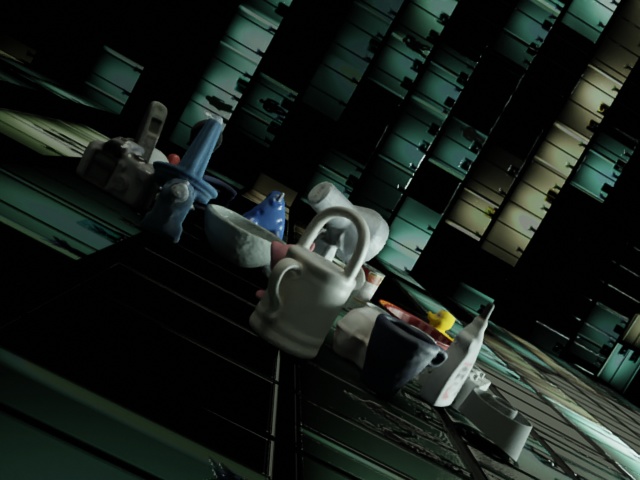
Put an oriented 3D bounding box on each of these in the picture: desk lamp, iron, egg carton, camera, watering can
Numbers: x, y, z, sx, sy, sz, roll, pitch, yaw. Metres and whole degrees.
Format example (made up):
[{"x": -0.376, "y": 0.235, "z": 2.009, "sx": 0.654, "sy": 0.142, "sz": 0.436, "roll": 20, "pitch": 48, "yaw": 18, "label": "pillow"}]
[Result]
[{"x": 0.010, "y": 0.004, "z": 1.130, "sx": 0.204, "sy": 0.213, "sz": 0.117, "roll": 26, "pitch": 6, "yaw": -35, "label": "desk lamp"}, {"x": -0.136, "y": -0.069, "z": 1.448, "sx": 0.119, "sy": 0.141, "sz": 0.258, "roll": 28, "pitch": 5, "yaw": -13, "label": "iron"}, {"x": 0.081, "y": 0.153, "z": 0.869, "sx": 0.107, "sy": 0.069, "sz": 0.151, "roll": 31, "pitch": 5, "yaw": 16, "label": "egg carton"}, {"x": -0.354, "y": -0.131, "z": 1.082, "sx": 0.143, "sy": 0.101, "sz": 0.137, "roll": 30, "pitch": 5, "yaw": 6, "label": "camera"}, {"x": -0.002, "y": 0.046, "z": 0.751, "sx": 0.100, "sy": 0.194, "sz": 0.173, "roll": 30, "pitch": 5, "yaw": 11, "label": "watering can"}]

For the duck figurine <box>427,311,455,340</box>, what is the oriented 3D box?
[{"x": 0.285, "y": 0.210, "z": 1.344, "sx": 0.104, "sy": 0.086, "sz": 0.078, "roll": 30, "pitch": 5, "yaw": 13, "label": "duck figurine"}]

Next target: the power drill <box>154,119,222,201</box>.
[{"x": -0.274, "y": -0.162, "z": 1.228, "sx": 0.076, "sy": 0.208, "sz": 0.229, "roll": 28, "pitch": 5, "yaw": -16, "label": "power drill"}]

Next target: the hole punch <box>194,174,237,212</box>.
[{"x": -0.274, "y": -0.115, "z": 1.423, "sx": 0.109, "sy": 0.091, "sz": 0.101, "roll": 27, "pitch": 5, "yaw": -23, "label": "hole punch"}]

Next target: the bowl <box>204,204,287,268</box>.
[{"x": -0.147, "y": 0.004, "z": 1.047, "sx": 0.167, "sy": 0.075, "sz": 0.167, "roll": 29, "pitch": 5, "yaw": -2, "label": "bowl"}]

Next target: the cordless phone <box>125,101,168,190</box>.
[{"x": -0.373, "y": -0.212, "z": 1.299, "sx": 0.094, "sy": 0.185, "sz": 0.148, "roll": 31, "pitch": 5, "yaw": 20, "label": "cordless phone"}]

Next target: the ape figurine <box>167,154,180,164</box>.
[{"x": -0.371, "y": -0.168, "z": 1.406, "sx": 0.078, "sy": 0.092, "sz": 0.076, "roll": 27, "pitch": 5, "yaw": -24, "label": "ape figurine"}]

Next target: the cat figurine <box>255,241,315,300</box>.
[{"x": -0.041, "y": 0.056, "z": 0.878, "sx": 0.067, "sy": 0.118, "sz": 0.127, "roll": 25, "pitch": 6, "yaw": -38, "label": "cat figurine"}]

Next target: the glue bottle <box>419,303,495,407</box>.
[{"x": 0.214, "y": 0.169, "z": 0.859, "sx": 0.037, "sy": 0.173, "sz": 0.078, "roll": 32, "pitch": 6, "yaw": 32, "label": "glue bottle"}]

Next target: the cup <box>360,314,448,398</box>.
[{"x": 0.106, "y": 0.163, "z": 0.761, "sx": 0.118, "sy": 0.095, "sz": 0.091, "roll": 27, "pitch": 5, "yaw": -23, "label": "cup"}]

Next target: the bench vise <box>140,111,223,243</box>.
[{"x": -0.211, "y": -0.108, "z": 0.969, "sx": 0.122, "sy": 0.219, "sz": 0.206, "roll": 26, "pitch": 6, "yaw": -33, "label": "bench vise"}]
